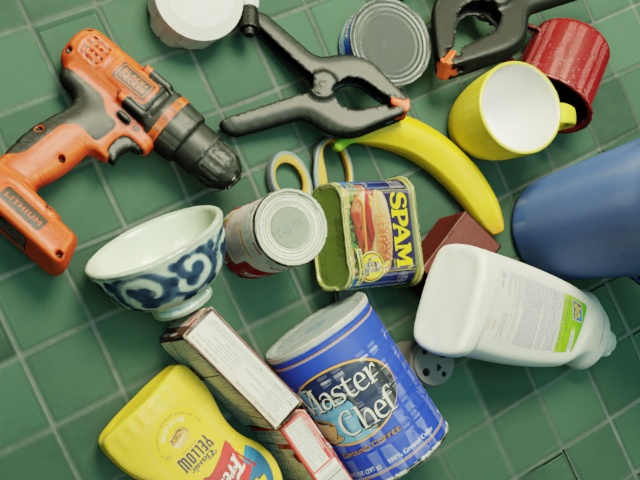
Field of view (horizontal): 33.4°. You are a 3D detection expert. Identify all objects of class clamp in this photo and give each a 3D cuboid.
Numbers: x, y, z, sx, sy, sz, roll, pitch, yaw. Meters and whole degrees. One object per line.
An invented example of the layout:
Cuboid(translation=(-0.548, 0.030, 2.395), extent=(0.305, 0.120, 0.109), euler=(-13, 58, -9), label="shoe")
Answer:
Cuboid(translation=(-0.003, -0.147, 0.975), extent=(0.171, 0.039, 0.120), euler=(4, 83, -6), label="clamp")
Cuboid(translation=(0.180, -0.230, 1.038), extent=(0.164, 0.036, 0.209), euler=(24, 63, 11), label="clamp")

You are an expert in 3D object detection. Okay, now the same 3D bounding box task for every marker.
Cuboid(translation=(-0.064, -0.238, 0.974), extent=(0.020, 0.020, 0.121), euler=(9, 66, -21), label="marker")

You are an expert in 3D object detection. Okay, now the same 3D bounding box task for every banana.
Cuboid(translation=(0.102, -0.073, 1.026), extent=(0.197, 0.037, 0.069), euler=(26, 79, -17), label="banana")

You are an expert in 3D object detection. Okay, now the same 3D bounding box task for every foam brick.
Cuboid(translation=(0.122, 0.020, 1.011), extent=(0.051, 0.053, 0.078), euler=(44, 69, -12), label="foam brick")

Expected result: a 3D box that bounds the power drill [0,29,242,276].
Cuboid(translation=(-0.180, -0.061, 0.883), extent=(0.184, 0.057, 0.187), euler=(40, 65, 0), label="power drill")

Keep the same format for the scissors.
Cuboid(translation=(-0.006, 0.001, 0.979), extent=(0.096, 0.016, 0.202), euler=(7, 79, -25), label="scissors")

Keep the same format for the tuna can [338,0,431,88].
Cuboid(translation=(0.061, -0.186, 1.025), extent=(0.086, 0.034, 0.086), euler=(3, 81, -22), label="tuna can")

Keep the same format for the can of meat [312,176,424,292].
Cuboid(translation=(0.040, -0.005, 0.963), extent=(0.083, 0.058, 0.102), euler=(-4, 87, -36), label="can of meat")

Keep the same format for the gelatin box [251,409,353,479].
Cuboid(translation=(-0.013, 0.187, 0.920), extent=(0.030, 0.073, 0.089), euler=(-37, 96, -24), label="gelatin box")

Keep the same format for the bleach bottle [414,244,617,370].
Cuboid(translation=(0.198, 0.080, 0.999), extent=(0.250, 0.068, 0.102), euler=(20, 84, -41), label="bleach bottle")

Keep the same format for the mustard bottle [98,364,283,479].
Cuboid(translation=(-0.088, 0.202, 0.895), extent=(0.191, 0.058, 0.096), euler=(48, 68, -10), label="mustard bottle")

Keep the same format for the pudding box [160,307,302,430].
Cuboid(translation=(-0.076, 0.109, 0.895), extent=(0.113, 0.090, 0.039), euler=(45, 69, -11), label="pudding box")

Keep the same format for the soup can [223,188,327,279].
Cuboid(translation=(-0.043, -0.005, 0.920), extent=(0.068, 0.102, 0.068), euler=(3, 81, -23), label="soup can")

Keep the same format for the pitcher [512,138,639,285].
Cuboid(translation=(0.290, -0.017, 0.982), extent=(0.144, 0.243, 0.149), euler=(10, 79, -21), label="pitcher")

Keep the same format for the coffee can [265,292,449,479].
Cuboid(translation=(0.032, 0.131, 0.930), extent=(0.102, 0.103, 0.140), euler=(-35, 97, -23), label="coffee can")

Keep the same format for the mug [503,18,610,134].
Cuboid(translation=(0.230, -0.173, 1.066), extent=(0.117, 0.093, 0.081), euler=(31, 67, -11), label="mug")
